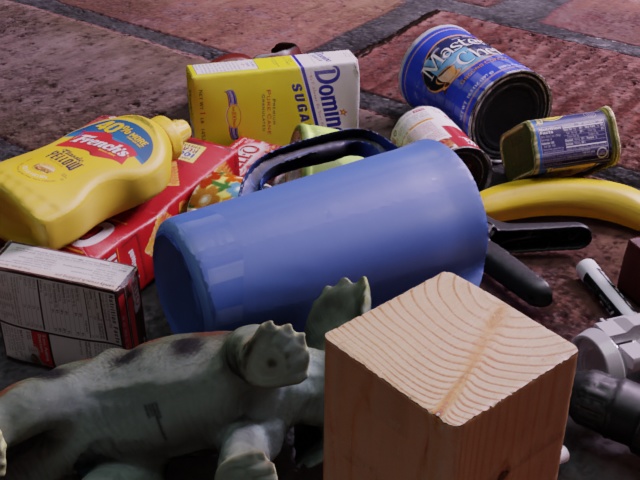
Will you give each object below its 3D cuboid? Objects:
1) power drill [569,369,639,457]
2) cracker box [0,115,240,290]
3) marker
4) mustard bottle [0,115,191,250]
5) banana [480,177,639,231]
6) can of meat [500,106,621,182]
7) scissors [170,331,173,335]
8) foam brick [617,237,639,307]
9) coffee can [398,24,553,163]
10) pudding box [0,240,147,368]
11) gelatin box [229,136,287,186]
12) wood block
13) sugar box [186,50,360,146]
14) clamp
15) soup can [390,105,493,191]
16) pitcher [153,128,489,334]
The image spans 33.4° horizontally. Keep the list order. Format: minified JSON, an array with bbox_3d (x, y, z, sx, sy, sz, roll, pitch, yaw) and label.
[{"bbox_3d":[0.218,0.162,0.653,0.185,0.057,0.187,19,37,21],"label":"power drill"},{"bbox_3d":[-0.195,-0.029,0.952,0.164,0.072,0.213,17,36,25],"label":"cracker box"},{"bbox_3d":[0.242,0.055,0.868,0.020,0.020,0.121,-7,33,-12],"label":"marker"},{"bbox_3d":[-0.180,-0.057,0.877,0.096,0.058,0.191,27,42,32],"label":"mustard bottle"},{"bbox_3d":[0.228,-0.033,0.991,0.198,0.037,0.069,6,31,9],"label":"banana"},{"bbox_3d":[0.229,-0.089,1.033,0.084,0.057,0.102,-9,-4,-8],"label":"can of meat"},{"bbox_3d":[-0.089,0.069,0.847,0.096,0.016,0.202,-4,32,-7],"label":"scissors"},{"bbox_3d":[0.290,0.034,0.871,0.053,0.051,0.078,-12,34,-20],"label":"foam brick"},{"bbox_3d":[0.161,-0.156,1.128,0.102,0.103,0.140,-15,35,-23],"label":"coffee can"},{"bbox_3d":[-0.187,0.055,0.799,0.113,0.090,0.039,10,34,15],"label":"pudding box"},{"bbox_3d":[-0.068,-0.067,1.052,0.073,0.030,0.089,15,34,23],"label":"gelatin box"},{"bbox_3d":[0.062,0.136,0.561,0.090,0.206,0.090,-24,39,-34],"label":"wood block"},{"bbox_3d":[-0.047,-0.141,1.110,0.176,0.093,0.048,-7,29,-11],"label":"sugar box"},{"bbox_3d":[0.141,0.009,0.924,0.172,0.039,0.120,8,27,19],"label":"clamp"},{"bbox_3d":[0.116,-0.081,1.040,0.068,0.068,0.102,-9,33,-15],"label":"soup can"},{"bbox_3d":[-0.005,0.001,0.836,0.242,0.145,0.149,-15,14,-24],"label":"pitcher"}]
